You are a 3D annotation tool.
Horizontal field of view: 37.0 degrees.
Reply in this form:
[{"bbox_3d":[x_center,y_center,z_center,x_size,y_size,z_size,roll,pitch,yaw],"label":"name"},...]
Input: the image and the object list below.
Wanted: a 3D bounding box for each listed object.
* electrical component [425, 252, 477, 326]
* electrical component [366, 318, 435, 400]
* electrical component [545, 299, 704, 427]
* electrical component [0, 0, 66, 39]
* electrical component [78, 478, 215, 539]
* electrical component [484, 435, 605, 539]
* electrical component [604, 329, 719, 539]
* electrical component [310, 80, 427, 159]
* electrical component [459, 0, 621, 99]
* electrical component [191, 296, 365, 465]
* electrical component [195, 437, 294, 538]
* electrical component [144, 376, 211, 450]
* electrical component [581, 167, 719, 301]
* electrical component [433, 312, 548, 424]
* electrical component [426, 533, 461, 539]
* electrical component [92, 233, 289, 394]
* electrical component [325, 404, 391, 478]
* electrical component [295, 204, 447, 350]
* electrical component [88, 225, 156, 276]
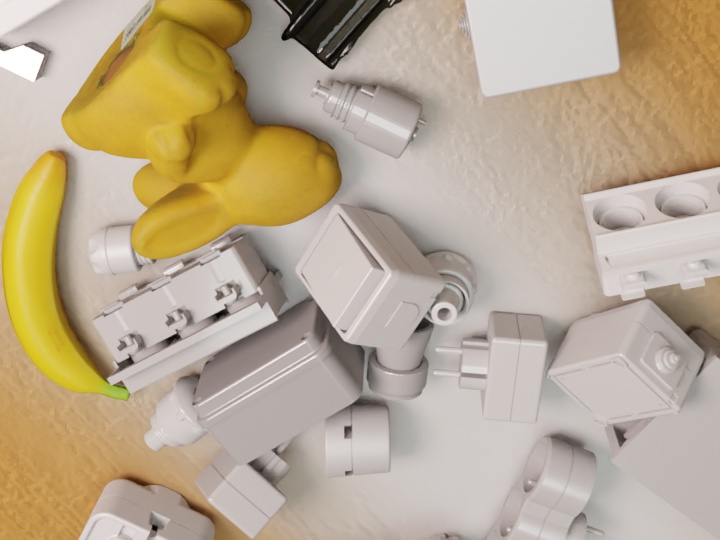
[{"bbox_3d":[0.058,0.018,0.749,0.048,0.062,0.048,1,112,3],"label":"electrical component"},{"bbox_3d":[0.029,0.060,0.777,0.045,0.045,0.055,6,113,1],"label":"electrical component"},{"bbox_3d":[0.188,0.061,0.741,0.062,0.061,0.096,42,150,-13],"label":"electrical component"},{"bbox_3d":[-0.222,-0.211,0.668,0.109,0.056,0.108,-27,112,10],"label":"electrical component"},{"bbox_3d":[-0.165,0.208,0.841,0.095,0.059,0.053,27,111,-7],"label":"electrical component"},{"bbox_3d":[0.149,0.197,0.821,0.074,0.052,0.138,21,112,-5],"label":"electrical component"},{"bbox_3d":[0.284,0.139,0.785,0.186,0.060,0.105,36,110,-11],"label":"electrical component"},{"bbox_3d":[0.005,-0.104,0.715,0.078,0.040,0.040,24,111,-6],"label":"electrical component"},{"bbox_3d":[0.112,-0.164,0.680,0.100,0.048,0.099,-10,111,8],"label":"electrical component"},{"bbox_3d":[-0.058,0.077,0.772,0.113,0.078,0.057,-31,110,15],"label":"electrical component"},{"bbox_3d":[-0.078,0.152,0.815,0.047,0.066,0.076,44,79,-13],"label":"electrical component"},{"bbox_3d":[-0.137,0.113,0.810,0.062,0.048,0.048,-39,105,24],"label":"electrical component"},{"bbox_3d":[0.217,-0.026,0.720,0.121,0.078,0.063,-11,132,8],"label":"electrical component"},{"bbox_3d":[0.091,0.068,0.775,0.077,0.047,0.065,5,112,2],"label":"electrical component"},{"bbox_3d":[0.029,0.257,0.846,0.121,0.063,0.078,-20,110,12],"label":"electrical component"},{"bbox_3d":[-0.121,0.028,0.757,0.121,0.078,0.063,-27,101,13],"label":"electrical component"},{"bbox_3d":[-0.001,0.126,0.802,0.047,0.055,0.055,-1,112,0],"label":"electrical component"},{"bbox_3d":[0.000,0.000,0.731,0.061,0.096,0.061,12,120,-42],"label":"electrical component"},{"bbox_3d":[-0.159,-0.016,0.764,0.061,0.035,0.035,-7,112,4],"label":"electrical component"}]
